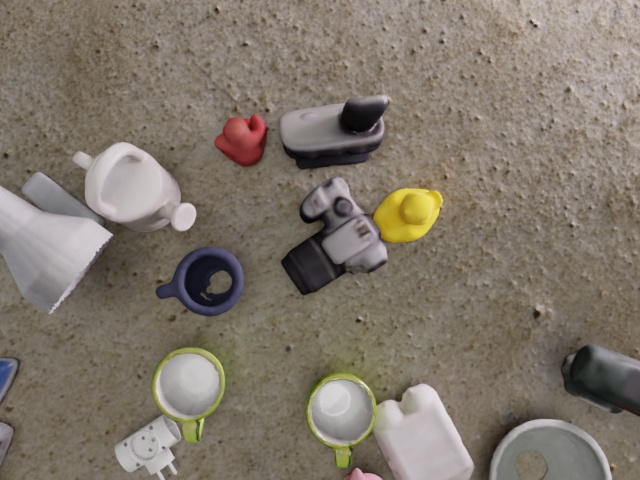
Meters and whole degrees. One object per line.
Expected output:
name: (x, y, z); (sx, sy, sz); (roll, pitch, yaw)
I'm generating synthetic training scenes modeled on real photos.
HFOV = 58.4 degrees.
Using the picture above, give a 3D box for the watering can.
watering can: (-0.243, -0.069, 0.747); (0.173, 0.194, 0.101); (8, 84, -1)

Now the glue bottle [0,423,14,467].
glue bottle: (-0.451, 0.284, 0.717); (0.037, 0.173, 0.078); (22, 84, 0)

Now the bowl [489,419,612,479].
bowl: (0.307, 0.327, 0.795); (0.167, 0.074, 0.167); (0, 85, -2)

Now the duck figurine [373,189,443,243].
duck figurine: (0.127, -0.039, 0.814); (0.104, 0.086, 0.077); (-26, 86, -4)

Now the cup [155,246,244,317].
cup: (-0.159, 0.061, 0.788); (0.118, 0.095, 0.092); (-14, 85, -3)

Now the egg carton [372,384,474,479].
egg carton: (0.139, 0.283, 0.794); (0.107, 0.069, 0.150); (-28, 87, -4)

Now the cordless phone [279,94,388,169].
cordless phone: (0.018, -0.162, 0.771); (0.147, 0.185, 0.094); (-11, 85, -3)

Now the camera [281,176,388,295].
camera: (0.007, 0.003, 0.798); (0.137, 0.100, 0.143); (-33, 87, -5)

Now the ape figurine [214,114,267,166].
ape figurine: (-0.112, -0.147, 0.811); (0.078, 0.092, 0.076); (-11, 85, -3)

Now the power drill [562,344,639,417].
power drill: (0.420, 0.199, 0.744); (0.229, 0.208, 0.076); (23, 84, 0)

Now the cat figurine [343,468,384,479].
cat figurine: (0.060, 0.363, 0.759); (0.067, 0.117, 0.128); (6, 85, -1)

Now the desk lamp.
desk lamp: (-0.355, -0.006, 0.726); (0.203, 0.213, 0.118); (37, 85, 1)

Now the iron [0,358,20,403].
iron: (-0.530, 0.237, 0.733); (0.258, 0.141, 0.118); (-36, 87, -5)
